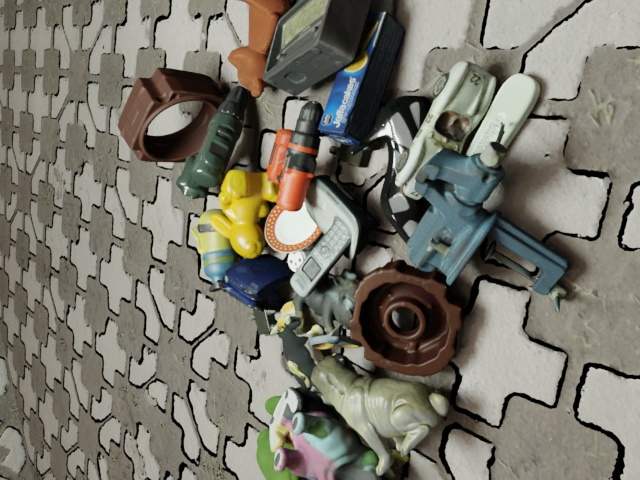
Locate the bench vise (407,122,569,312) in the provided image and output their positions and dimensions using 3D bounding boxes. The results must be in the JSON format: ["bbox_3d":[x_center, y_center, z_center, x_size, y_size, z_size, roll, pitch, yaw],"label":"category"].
[{"bbox_3d":[0.228,-0.011,0.706,0.241,0.129,0.223,36,124,12],"label":"bench vise"}]

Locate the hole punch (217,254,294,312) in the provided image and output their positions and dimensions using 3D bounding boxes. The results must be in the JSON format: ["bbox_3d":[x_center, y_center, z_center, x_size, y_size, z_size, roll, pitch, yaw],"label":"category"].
[{"bbox_3d":[-0.118,0.081,1.059,0.142,0.115,0.092,29,104,39],"label":"hole punch"}]

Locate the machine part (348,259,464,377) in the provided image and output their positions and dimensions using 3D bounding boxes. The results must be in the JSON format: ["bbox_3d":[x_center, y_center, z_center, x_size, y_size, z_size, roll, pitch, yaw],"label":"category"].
[{"bbox_3d":[0.131,0.118,0.814,0.180,0.056,0.179,6,107,20],"label":"machine part"}]

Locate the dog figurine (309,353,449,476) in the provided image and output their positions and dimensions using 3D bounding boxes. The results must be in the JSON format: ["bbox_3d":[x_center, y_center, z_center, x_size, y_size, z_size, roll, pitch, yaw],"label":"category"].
[{"bbox_3d":[0.085,0.231,0.828,0.191,0.121,0.172,47,110,16],"label":"dog figurine"}]

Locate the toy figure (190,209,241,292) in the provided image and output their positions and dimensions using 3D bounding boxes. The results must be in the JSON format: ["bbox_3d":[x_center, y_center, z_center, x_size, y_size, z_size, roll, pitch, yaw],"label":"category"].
[{"bbox_3d":[-0.218,0.021,1.172,0.089,0.082,0.180,-20,74,31],"label":"toy figure"}]

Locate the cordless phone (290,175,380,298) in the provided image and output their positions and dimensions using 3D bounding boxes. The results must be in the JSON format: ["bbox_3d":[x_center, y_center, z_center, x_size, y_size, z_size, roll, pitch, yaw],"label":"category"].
[{"bbox_3d":[-0.003,-0.003,0.921,0.184,0.088,0.147,-51,58,14],"label":"cordless phone"}]

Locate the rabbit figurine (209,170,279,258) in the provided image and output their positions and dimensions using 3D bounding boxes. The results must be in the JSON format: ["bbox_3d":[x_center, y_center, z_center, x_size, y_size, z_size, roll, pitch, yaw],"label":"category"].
[{"bbox_3d":[-0.157,-0.047,1.080,0.162,0.122,0.173,-8,88,48],"label":"rabbit figurine"}]

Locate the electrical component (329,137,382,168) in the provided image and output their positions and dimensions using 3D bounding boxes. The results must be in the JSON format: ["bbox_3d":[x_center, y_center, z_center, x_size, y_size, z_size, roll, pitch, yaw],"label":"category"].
[{"bbox_3d":[0.056,-0.167,0.917,0.102,0.045,0.078,36,115,37],"label":"electrical component"}]

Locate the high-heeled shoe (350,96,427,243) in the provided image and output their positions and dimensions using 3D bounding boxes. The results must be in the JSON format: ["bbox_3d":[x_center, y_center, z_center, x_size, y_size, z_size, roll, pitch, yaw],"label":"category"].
[{"bbox_3d":[0.154,-0.096,0.834,0.145,0.086,0.248,-32,92,3],"label":"high-heeled shoe"}]

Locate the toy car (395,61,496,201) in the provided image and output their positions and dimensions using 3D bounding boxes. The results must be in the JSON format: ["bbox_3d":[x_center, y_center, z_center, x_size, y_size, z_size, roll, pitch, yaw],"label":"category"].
[{"bbox_3d":[0.175,-0.150,0.759,0.201,0.073,0.056,-64,19,12],"label":"toy car"}]

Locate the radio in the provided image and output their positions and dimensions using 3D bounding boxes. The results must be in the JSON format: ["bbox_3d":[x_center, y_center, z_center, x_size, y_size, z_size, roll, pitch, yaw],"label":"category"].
[{"bbox_3d":[-0.012,-0.332,0.889,0.230,0.073,0.131,-3,70,63],"label":"radio"}]

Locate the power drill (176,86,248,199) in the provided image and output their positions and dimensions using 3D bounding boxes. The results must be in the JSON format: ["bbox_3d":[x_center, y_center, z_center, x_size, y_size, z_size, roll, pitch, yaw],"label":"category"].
[{"bbox_3d":[-0.223,-0.189,1.131,0.207,0.086,0.232,-31,39,49],"label":"power drill"}]

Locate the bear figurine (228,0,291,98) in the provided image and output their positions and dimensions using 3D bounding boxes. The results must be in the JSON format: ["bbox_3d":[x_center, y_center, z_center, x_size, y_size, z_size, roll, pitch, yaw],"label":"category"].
[{"bbox_3d":[-0.136,-0.388,1.040,0.195,0.132,0.120,-64,23,21],"label":"bear figurine"}]

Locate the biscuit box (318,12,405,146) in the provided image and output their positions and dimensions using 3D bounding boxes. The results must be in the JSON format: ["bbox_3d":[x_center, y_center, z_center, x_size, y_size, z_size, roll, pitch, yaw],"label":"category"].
[{"bbox_3d":[0.066,-0.253,0.855,0.059,0.062,0.202,19,89,42],"label":"biscuit box"}]

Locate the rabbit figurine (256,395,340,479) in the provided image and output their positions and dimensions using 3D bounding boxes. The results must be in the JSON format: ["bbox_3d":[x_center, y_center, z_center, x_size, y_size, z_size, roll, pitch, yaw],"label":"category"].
[{"bbox_3d":[-0.034,0.364,1.014,0.170,0.121,0.159,-49,51,14],"label":"rabbit figurine"}]

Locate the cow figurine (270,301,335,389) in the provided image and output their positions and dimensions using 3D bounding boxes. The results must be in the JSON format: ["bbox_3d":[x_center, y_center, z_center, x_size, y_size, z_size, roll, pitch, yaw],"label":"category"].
[{"bbox_3d":[-0.041,0.193,0.995,0.068,0.098,0.167,-49,65,34],"label":"cow figurine"}]

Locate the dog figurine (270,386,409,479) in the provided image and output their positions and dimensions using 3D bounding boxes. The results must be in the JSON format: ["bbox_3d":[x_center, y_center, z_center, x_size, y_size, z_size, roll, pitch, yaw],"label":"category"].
[{"bbox_3d":[0.033,0.345,0.892,0.108,0.219,0.192,-63,14,6],"label":"dog figurine"}]

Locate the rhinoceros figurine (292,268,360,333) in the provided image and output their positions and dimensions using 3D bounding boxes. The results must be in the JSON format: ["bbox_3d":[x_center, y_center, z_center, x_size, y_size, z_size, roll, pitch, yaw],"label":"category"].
[{"bbox_3d":[0.035,0.104,0.941,0.191,0.073,0.112,9,91,44],"label":"rhinoceros figurine"}]

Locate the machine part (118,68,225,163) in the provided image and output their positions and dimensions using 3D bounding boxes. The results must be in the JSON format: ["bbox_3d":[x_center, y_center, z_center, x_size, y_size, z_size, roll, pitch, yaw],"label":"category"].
[{"bbox_3d":[-0.313,-0.260,1.160,0.201,0.201,0.087,-50,64,34],"label":"machine part"}]

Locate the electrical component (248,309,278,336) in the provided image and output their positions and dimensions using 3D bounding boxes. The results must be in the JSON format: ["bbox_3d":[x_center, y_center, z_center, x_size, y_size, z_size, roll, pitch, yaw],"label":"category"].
[{"bbox_3d":[-0.114,0.168,1.119,0.094,0.021,0.063,-21,78,43],"label":"electrical component"}]
